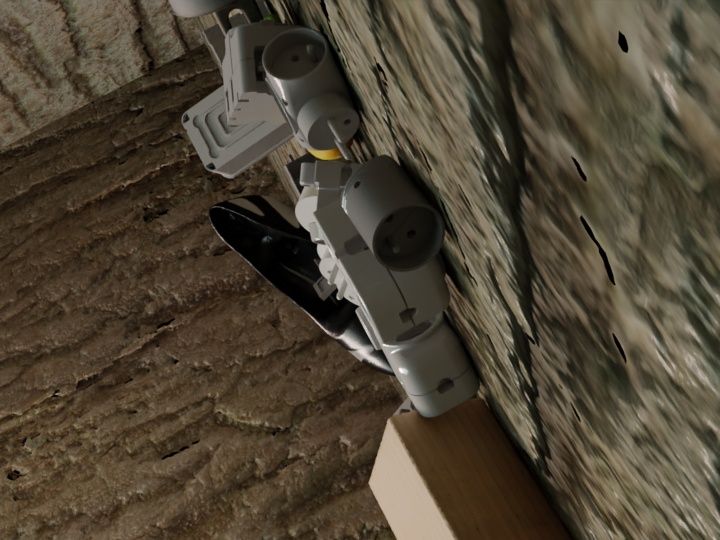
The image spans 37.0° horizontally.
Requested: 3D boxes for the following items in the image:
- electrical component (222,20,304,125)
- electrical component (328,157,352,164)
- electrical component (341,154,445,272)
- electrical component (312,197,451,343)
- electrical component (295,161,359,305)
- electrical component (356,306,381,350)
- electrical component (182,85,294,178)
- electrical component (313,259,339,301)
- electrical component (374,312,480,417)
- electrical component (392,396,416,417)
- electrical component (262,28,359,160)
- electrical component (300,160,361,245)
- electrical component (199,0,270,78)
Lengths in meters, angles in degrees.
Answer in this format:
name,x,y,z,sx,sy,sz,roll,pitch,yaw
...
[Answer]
name,x,y,z,sx,sy,sz,roll,pitch,yaw
electrical component,-0.070,-0.145,0.784,0.089,0.050,0.055,153,112,-74
electrical component,-0.012,-0.065,0.890,0.046,0.040,0.040,53,172,37
electrical component,0.015,-0.037,0.631,0.043,0.043,0.081,64,177,-35
electrical component,0.017,-0.009,0.701,0.095,0.059,0.053,60,176,35
electrical component,-0.009,-0.012,0.843,0.138,0.052,0.073,61,-142,-44
electrical component,0.030,0.042,0.983,0.048,0.055,0.066,64,177,-30
electrical component,-0.123,-0.159,1.159,0.078,0.113,0.057,61,-164,12
electrical component,0.000,0.000,0.946,0.064,0.081,0.042,44,-177,-16
electrical component,0.050,0.064,0.858,0.059,0.054,0.095,63,177,-27
electrical component,0.081,0.137,0.969,0.077,0.065,0.047,29,-163,-33
electrical component,-0.026,-0.105,0.700,0.079,0.044,0.077,60,177,32
electrical component,-0.011,-0.046,0.768,0.048,0.066,0.055,97,178,-85
electrical component,-0.100,-0.199,0.925,0.081,0.064,0.042,62,178,-13
